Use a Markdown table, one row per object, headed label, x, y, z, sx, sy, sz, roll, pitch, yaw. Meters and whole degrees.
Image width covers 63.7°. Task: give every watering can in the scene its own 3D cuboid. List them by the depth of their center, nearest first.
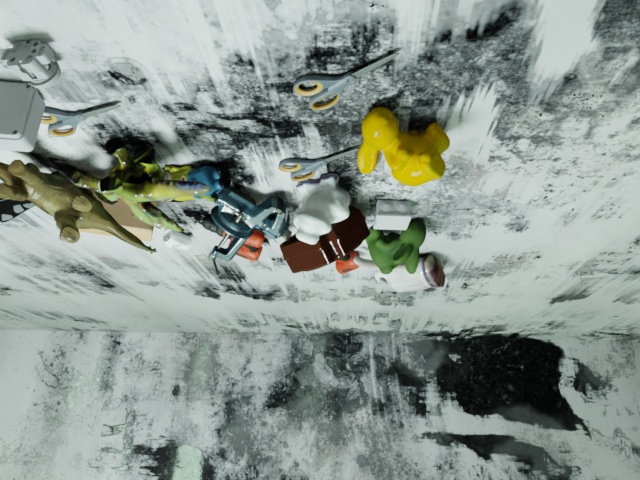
| label | x | y | z | sx | sy | sz | roll | pitch | yaw |
| --- | --- | --- | --- | --- | --- | --- | --- | --- | --- |
| watering can | 0.273 | 0.104 | 1.679 | 0.223 | 0.106 | 0.344 | -13 | 154 | 31 |

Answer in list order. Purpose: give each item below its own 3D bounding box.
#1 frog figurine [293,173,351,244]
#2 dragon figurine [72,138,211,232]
| label | x | y | z | sx | sy | sz | roll | pitch | yaw |
| --- | --- | --- | --- | --- | --- | --- | --- | --- | --- |
| frog figurine | 0.004 | -0.061 | 1.212 | 0.137 | 0.162 | 0.121 | -4 | 158 | 14 |
| dragon figurine | -0.372 | -0.094 | 1.135 | 0.412 | 0.124 | 0.238 | 18 | 158 | 22 |
